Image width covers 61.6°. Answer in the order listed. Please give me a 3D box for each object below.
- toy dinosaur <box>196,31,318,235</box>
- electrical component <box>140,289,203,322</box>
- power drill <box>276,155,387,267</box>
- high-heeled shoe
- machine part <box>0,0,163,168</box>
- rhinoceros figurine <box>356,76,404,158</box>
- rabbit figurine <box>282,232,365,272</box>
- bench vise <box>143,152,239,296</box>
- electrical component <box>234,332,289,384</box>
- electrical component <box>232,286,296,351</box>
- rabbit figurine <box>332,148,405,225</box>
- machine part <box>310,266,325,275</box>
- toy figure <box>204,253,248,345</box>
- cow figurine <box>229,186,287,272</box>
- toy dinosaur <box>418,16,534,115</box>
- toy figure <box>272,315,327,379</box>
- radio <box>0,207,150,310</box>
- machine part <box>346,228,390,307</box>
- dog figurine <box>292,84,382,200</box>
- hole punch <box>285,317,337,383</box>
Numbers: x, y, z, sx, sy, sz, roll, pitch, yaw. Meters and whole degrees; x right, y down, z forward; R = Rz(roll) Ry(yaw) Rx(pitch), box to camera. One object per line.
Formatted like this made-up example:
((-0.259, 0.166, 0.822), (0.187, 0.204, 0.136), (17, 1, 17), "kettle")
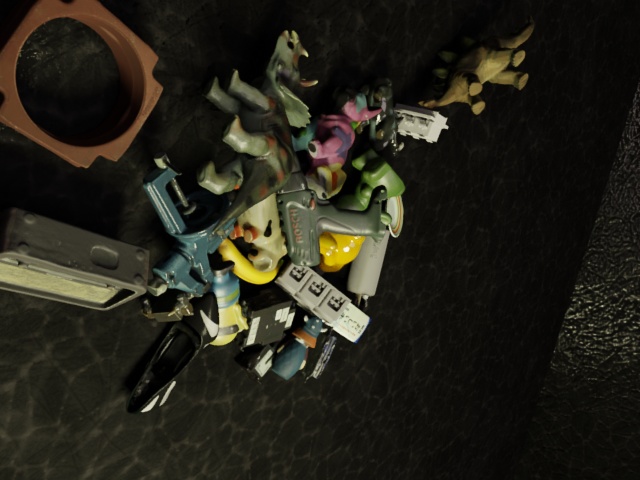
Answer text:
((-0.096, -0.161, 0.895), (0.192, 0.131, 0.405), (20, 61, -35), "toy dinosaur")
((-0.267, 0.113, 0.955), (0.045, 0.102, 0.078), (62, 35, -41), "electrical component")
((0.021, -0.067, 1.014), (0.207, 0.086, 0.231), (-2, 94, -15), "power drill")
((-0.271, 0.204, 0.972), (0.145, 0.086, 0.248), (-29, 148, -59), "high-heeled shoe")
((-0.339, -0.220, 0.740), (0.200, 0.087, 0.201), (37, 78, -47), "machine part")
((0.139, -0.273, 1.223), (0.112, 0.073, 0.190), (-42, 132, -39), "rhinoceros figurine")
((-0.002, -0.003, 1.136), (0.173, 0.162, 0.122), (14, 80, -22), "rabbit figurine")
((-0.234, -0.029, 0.893), (0.223, 0.129, 0.240), (-43, 138, -27), "bench vise")
((-0.124, 0.250, 1.189), (0.119, 0.048, 0.074), (-53, 137, -22), "electrical component")
((-0.115, 0.163, 1.137), (0.134, 0.058, 0.114), (-10, 130, -42), "electrical component")
((0.101, -0.102, 1.236), (0.170, 0.121, 0.159), (-42, 129, 6), "rabbit figurine")
((0.025, 0.039, 1.261), (0.139, 0.039, 0.084), (-41, 137, -28), "machine part")
((-0.197, 0.119, 1.037), (0.089, 0.082, 0.179), (-16, 125, -23), "toy figure")
((-0.111, -0.032, 1.052), (0.127, 0.086, 0.194), (-13, 106, -46), "cow figurine")
((0.406, -0.436, 1.316), (0.471, 0.199, 0.104), (-33, 138, -19), "toy dinosaur")
((-0.047, 0.231, 1.185), (0.064, 0.058, 0.154), (45, 72, -28), "toy figure")
((-0.370, 0.035, 0.775), (0.229, 0.131, 0.073), (24, 53, -49), "radio")
((0.118, 0.047, 1.322), (0.079, 0.079, 0.243), (6, 101, -47), "machine part")
((0.039, -0.210, 1.118), (0.219, 0.109, 0.191), (-41, 131, -30), "dog figurine")
((-0.020, 0.253, 1.255), (0.092, 0.116, 0.142), (35, 82, -55), "hole punch")
